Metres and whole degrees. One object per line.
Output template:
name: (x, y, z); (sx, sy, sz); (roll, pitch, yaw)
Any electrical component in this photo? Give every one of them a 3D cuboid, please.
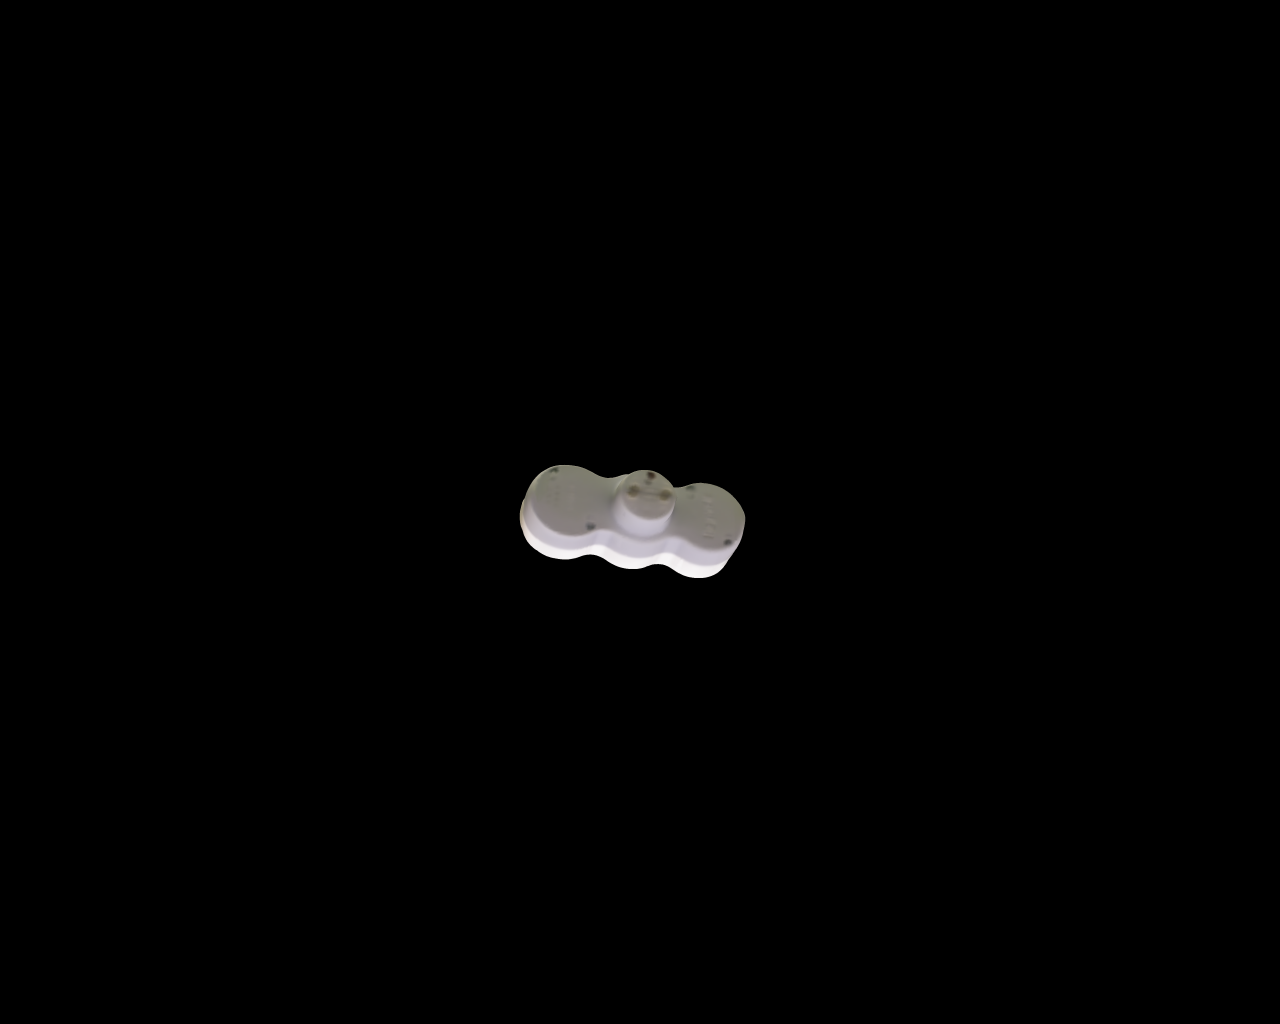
electrical component: (0.001, -0.003, 0.650); (0.138, 0.052, 0.073); (8, -32, -14)
